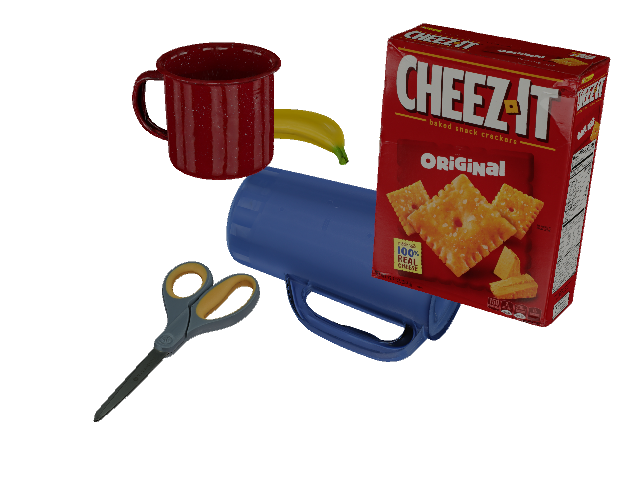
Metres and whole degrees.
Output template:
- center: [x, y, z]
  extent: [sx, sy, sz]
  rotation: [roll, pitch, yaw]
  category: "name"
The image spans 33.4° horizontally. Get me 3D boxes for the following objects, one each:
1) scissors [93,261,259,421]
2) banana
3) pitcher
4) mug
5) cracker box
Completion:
- center: [-0.141, 0.077, 0.930]
  extent: [0.201, 0.016, 0.096]
  rotation: [-33, 50, -32]
  category: "scissors"
- center: [-0.053, -0.133, 1.297]
  extent: [0.198, 0.037, 0.069]
  rotation: [8, 39, 18]
  category: "banana"
- center: [0.026, 0.013, 1.085]
  extent: [0.243, 0.145, 0.149]
  rotation: [17, 22, 21]
  category: "pitcher"
- center: [-0.088, -0.099, 0.813]
  extent: [0.117, 0.081, 0.093]
  rotation: [6, 29, 10]
  category: "mug"
- center: [0.130, -0.053, 0.864]
  extent: [0.164, 0.214, 0.072]
  rotation: [17, 29, 28]
  category: "cracker box"
